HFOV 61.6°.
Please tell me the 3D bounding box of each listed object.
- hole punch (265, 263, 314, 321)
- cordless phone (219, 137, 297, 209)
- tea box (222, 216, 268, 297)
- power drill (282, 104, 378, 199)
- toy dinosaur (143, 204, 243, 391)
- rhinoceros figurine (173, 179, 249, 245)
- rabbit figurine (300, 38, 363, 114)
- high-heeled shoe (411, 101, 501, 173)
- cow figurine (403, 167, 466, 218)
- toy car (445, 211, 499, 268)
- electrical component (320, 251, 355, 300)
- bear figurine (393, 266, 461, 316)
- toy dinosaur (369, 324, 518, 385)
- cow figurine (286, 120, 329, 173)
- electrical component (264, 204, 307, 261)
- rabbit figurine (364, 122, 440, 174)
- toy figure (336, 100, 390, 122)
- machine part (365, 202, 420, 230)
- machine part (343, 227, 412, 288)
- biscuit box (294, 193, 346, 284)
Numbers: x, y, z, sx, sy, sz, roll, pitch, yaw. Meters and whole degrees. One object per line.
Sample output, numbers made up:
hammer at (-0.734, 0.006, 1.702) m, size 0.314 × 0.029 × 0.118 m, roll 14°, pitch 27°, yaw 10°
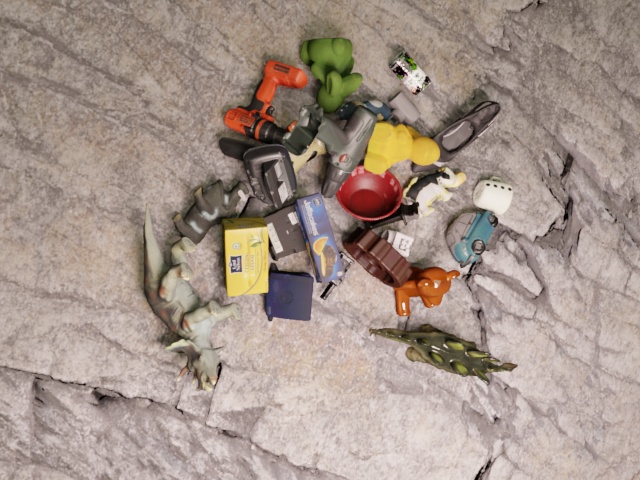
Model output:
hole punch at (-0.071, 0.131, 1.269) m, size 0.116 × 0.092 × 0.142 m, roll 4°, pitch 94°, yaw -12°
cordless phone at (-0.150, -0.158, 1.214) m, size 0.089 × 0.184 × 0.146 m, roll -50°, pitch 146°, yaw -29°
tea box at (-0.169, 0.037, 1.216) m, size 0.098 × 0.068 × 0.169 m, roll -7°, pitch 118°, yaw -15°
power drill at (0.018, -0.198, 1.174) m, size 0.207 × 0.086 × 0.232 m, roll 14°, pitch 117°, yaw -45°
toy dinosaur at (-0.315, 0.132, 1.182) m, size 0.192 × 0.131 × 0.405 m, roll -35°, pitch 86°, yaw 18°
rhinoceros figurine at (-0.246, -0.069, 1.219) m, size 0.190 × 0.073 × 0.112 m, roll -45°, pitch 101°, yaw -10°
rabbit figurine at (0.037, -0.382, 1.263) m, size 0.121 × 0.159 × 0.170 m, roll -8°, pitch 109°, yaw -25°
high-heeled shoe at (0.343, -0.252, 1.341) m, size 0.249 × 0.145 × 0.086 m, roll -45°, pitch 101°, yaw -12°
cow figurine at (0.291, -0.138, 1.373) m, size 0.167 × 0.068 × 0.098 m, roll -40°, pitch 96°, yaw -12°
toy car at (0.381, -0.016, 1.384) m, size 0.103 × 0.109 × 0.161 m, roll 31°, pitch 75°, yaw 3°
electrical component at (0.026, 0.084, 1.301) m, size 0.047 × 0.075 × 0.119 m, roll 39°, pitch 85°, yaw -13°
bear figurine at (0.260, 0.124, 1.304) m, size 0.120 × 0.196 × 0.131 m, roll -17°, pitch 97°, yaw -18°
toy dinosaur at (0.303, 0.271, 1.320) m, size 0.471 × 0.199 × 0.105 m, roll 15°, pitch 85°, yaw -17°
cow figurine at (-0.038, -0.217, 1.267) m, size 0.195 × 0.085 × 0.127 m, roll -44°, pitch 104°, yaw -7°
electrical component at (-0.069, -0.024, 1.278) m, size 0.134 × 0.058 × 0.114 m, roll -22°, pitch 99°, yaw -14°
rabbit figurine at (0.204, -0.218, 1.299) m, size 0.173 × 0.162 × 0.121 m, roll 11°, pitch 107°, yaw 14°
toy figure at (0.103, -0.309, 1.295) m, size 0.154 × 0.064 × 0.057 m, roll -8°, pitch 102°, yaw -41°
machine part at (0.178, -0.056, 1.322) m, size 0.139 × 0.084 × 0.039 m, roll -16°, pitch 121°, yaw 19°
machine part at (0.139, 0.042, 1.283) m, size 0.179 × 0.179 × 0.056 m, roll 45°, pitch 79°, yaw -13°
biscuit box at (-0.003, -0.004, 1.228) m, size 0.063 × 0.059 × 0.202 m, roll -17°, pitch 91°, yaw -12°
